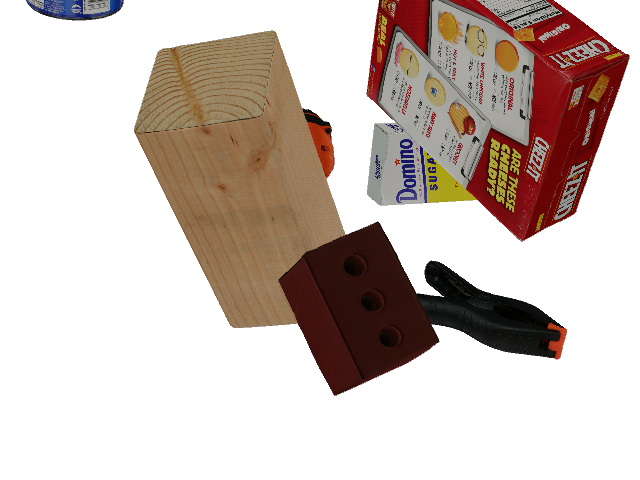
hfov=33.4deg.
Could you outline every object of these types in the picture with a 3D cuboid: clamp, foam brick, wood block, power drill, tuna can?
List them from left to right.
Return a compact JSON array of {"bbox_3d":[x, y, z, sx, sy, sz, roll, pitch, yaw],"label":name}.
[{"bbox_3d":[-0.212,-0.222,0.923,0.086,0.034,0.086,5,34,-4],"label":"tuna can"},{"bbox_3d":[-0.050,-0.036,0.775,0.090,0.090,0.206,-6,-44,14],"label":"wood block"},{"bbox_3d":[-0.015,-0.032,1.066,0.057,0.188,0.184,-2,17,-1],"label":"power drill"},{"bbox_3d":[0.020,0.040,0.603,0.052,0.078,0.051,-23,-9,-25],"label":"foam brick"},{"bbox_3d":[0.146,0.063,0.990,0.172,0.039,0.120,19,30,17],"label":"clamp"}]

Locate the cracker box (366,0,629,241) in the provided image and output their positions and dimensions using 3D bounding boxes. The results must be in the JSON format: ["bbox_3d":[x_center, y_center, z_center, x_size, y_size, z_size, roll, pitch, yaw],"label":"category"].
[{"bbox_3d":[0.131,-0.131,0.857,0.072,0.164,0.214,-25,54,-26],"label":"cracker box"}]

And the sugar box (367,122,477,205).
[{"bbox_3d":[0.147,-0.094,1.275,0.176,0.093,0.048,-6,26,-21],"label":"sugar box"}]
